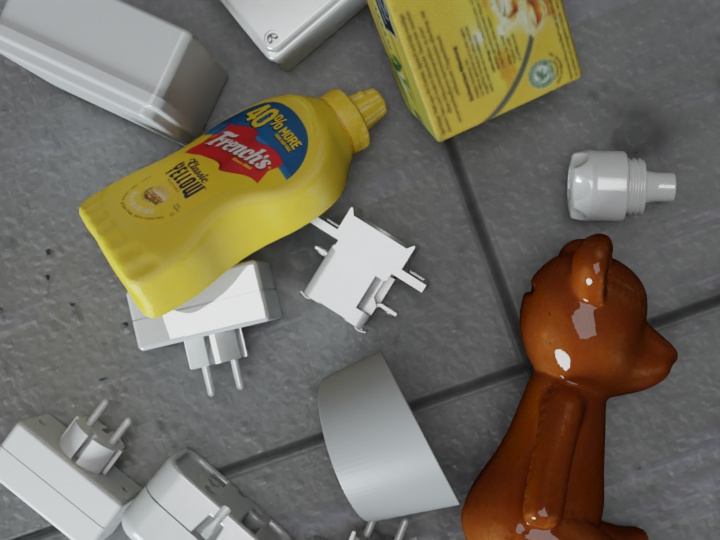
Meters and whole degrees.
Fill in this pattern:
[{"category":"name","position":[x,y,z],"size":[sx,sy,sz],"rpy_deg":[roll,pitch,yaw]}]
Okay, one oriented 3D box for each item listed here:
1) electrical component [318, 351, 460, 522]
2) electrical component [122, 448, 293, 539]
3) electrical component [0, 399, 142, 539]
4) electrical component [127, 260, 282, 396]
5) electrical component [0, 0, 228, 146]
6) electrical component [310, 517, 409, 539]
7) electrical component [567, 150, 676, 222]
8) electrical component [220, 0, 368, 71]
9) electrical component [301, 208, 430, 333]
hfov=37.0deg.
[{"category":"electrical component","position":[0.017,0.098,0.634],"size":[0.064,0.099,0.099],"rpy_deg":[-20,88,11]},{"category":"electrical component","position":[-0.096,0.165,0.667],"size":[0.095,0.054,0.059],"rpy_deg":[40,94,5]},{"category":"electrical component","position":[-0.175,0.117,0.678],"size":[0.083,0.047,0.075],"rpy_deg":[37,93,5]},{"category":"electrical component","position":[-0.092,0.040,0.670],"size":[0.083,0.047,0.075],"rpy_deg":[-14,88,5]},{"category":"electrical component","position":[-0.146,-0.126,0.646],"size":[0.109,0.109,0.056],"rpy_deg":[25,90,5]},{"category":"electrical component","position":[0.006,0.183,0.660],"size":[0.083,0.047,0.075],"rpy_deg":[21,92,6]},{"category":"electrical component","position":[0.157,-0.050,0.647],"size":[0.062,0.043,0.043],"rpy_deg":[1,90,5]},{"category":"electrical component","position":[-0.043,-0.199,0.661],"size":[0.109,0.056,0.108],"rpy_deg":[-39,86,4]},{"category":"electrical component","position":[0.000,0.000,0.664],"size":[0.081,0.042,0.063],"rpy_deg":[33,95,6]}]
